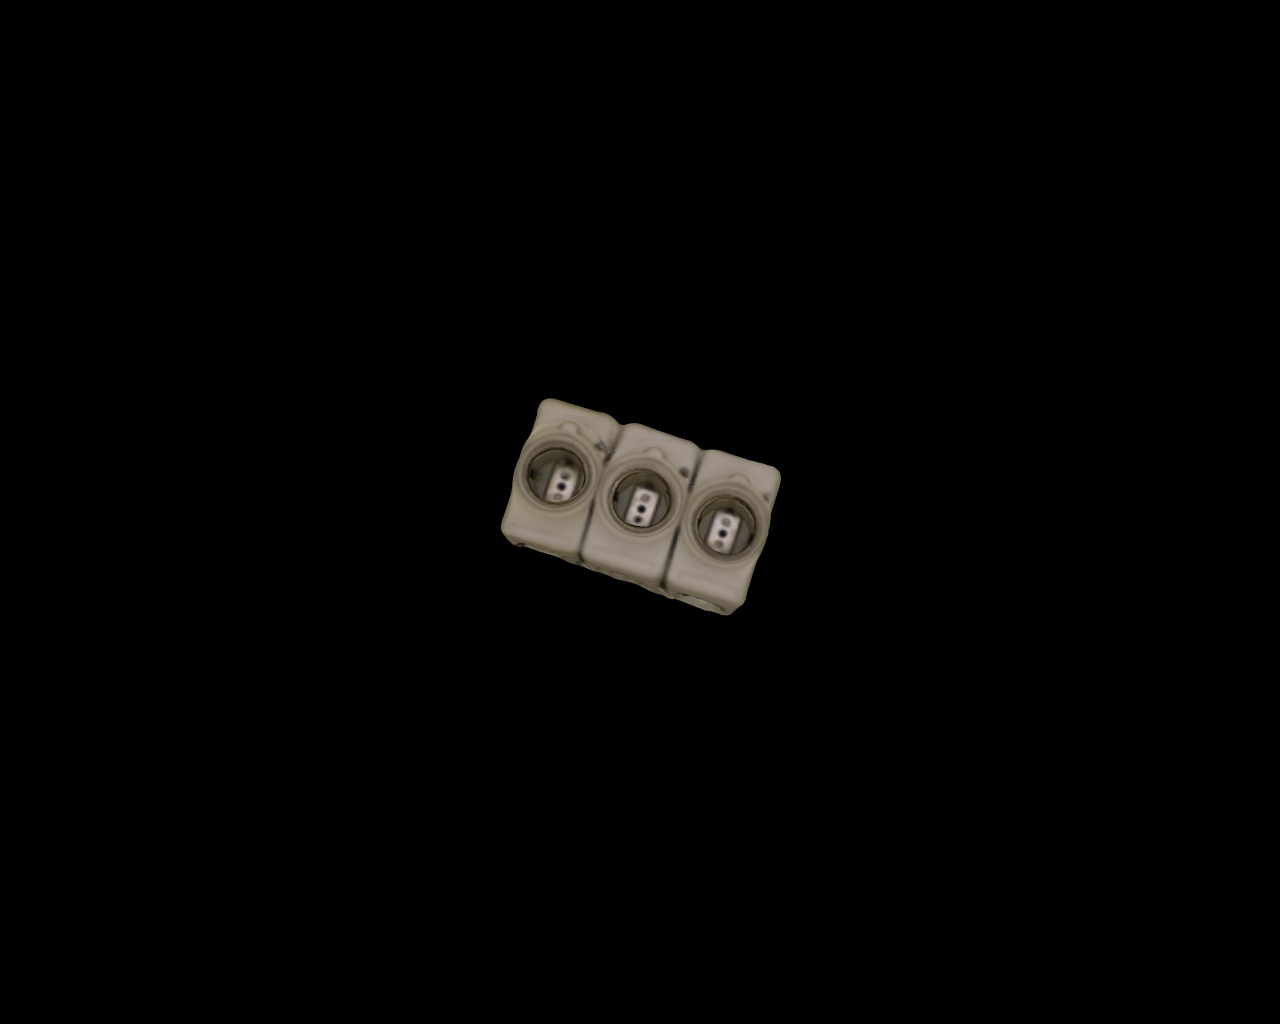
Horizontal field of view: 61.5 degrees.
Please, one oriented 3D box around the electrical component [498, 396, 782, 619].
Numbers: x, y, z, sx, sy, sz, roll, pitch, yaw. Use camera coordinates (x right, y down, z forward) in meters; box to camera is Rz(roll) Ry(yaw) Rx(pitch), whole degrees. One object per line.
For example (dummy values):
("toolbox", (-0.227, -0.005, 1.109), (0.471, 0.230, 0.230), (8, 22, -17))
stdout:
("electrical component", (0.001, -0.003, 0.650), (0.150, 0.089, 0.061), (18, -11, 4))
